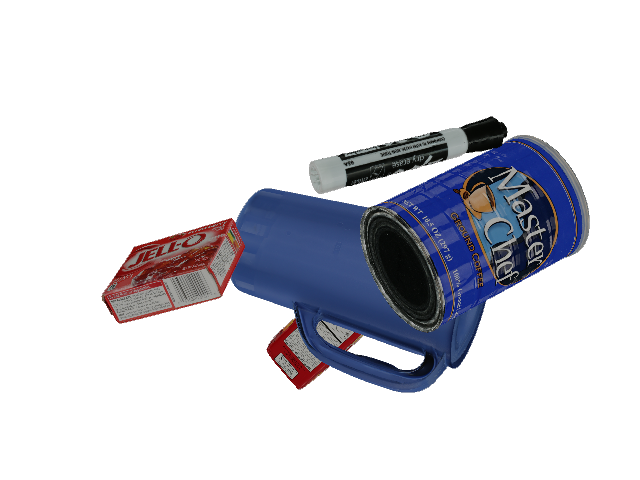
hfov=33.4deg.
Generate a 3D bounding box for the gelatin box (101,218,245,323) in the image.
[{"bbox_3d":[-0.107,0.022,0.782,0.089,0.030,0.073,-15,24,19],"label":"gelatin box"}]

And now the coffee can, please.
[{"bbox_3d":[0.116,-0.007,0.807,0.140,0.103,0.103,-26,10,-21],"label":"coffee can"}]

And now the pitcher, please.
[{"bbox_3d":[0.035,0.037,1.023,0.243,0.145,0.149,15,20,19],"label":"pitcher"}]

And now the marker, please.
[{"bbox_3d":[0.052,-0.050,0.608,0.121,0.020,0.020,-16,5,-18],"label":"marker"}]

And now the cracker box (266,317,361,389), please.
[{"bbox_3d":[0.051,0.064,1.260,0.214,0.072,0.164,-45,-6,30],"label":"cracker box"}]
